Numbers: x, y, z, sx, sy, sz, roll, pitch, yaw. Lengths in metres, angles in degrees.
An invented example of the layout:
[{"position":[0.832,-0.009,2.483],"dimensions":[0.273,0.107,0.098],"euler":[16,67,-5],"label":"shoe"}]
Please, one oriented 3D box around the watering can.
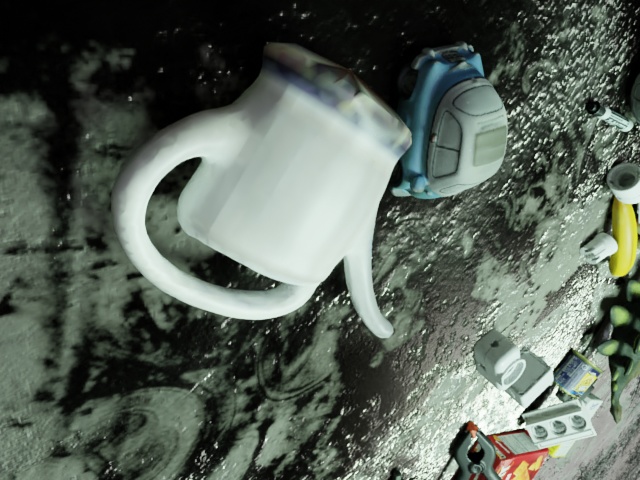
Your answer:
[{"position":[0.001,-0.023,0.451],"dimensions":[0.344,0.223,0.105],"euler":[24,11,-44],"label":"watering can"}]
